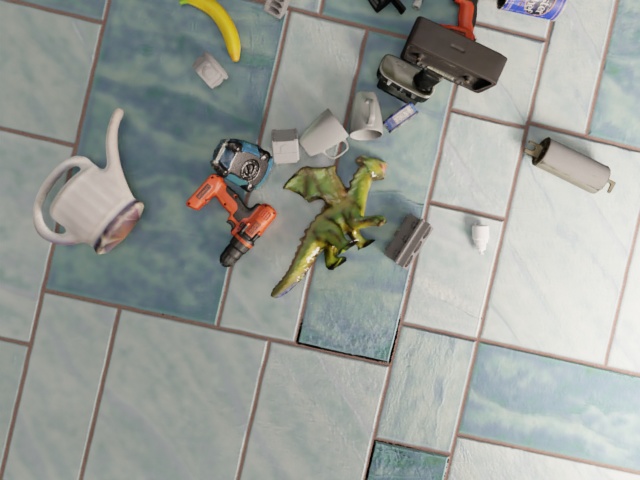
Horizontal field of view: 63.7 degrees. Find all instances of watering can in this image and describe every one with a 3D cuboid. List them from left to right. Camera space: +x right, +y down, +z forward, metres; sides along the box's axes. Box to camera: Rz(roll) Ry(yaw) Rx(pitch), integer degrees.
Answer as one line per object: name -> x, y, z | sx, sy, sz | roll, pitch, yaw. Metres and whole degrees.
watering can -> -0.507, -0.118, 1.197 | 0.224, 0.104, 0.348 | 39, 90, -4

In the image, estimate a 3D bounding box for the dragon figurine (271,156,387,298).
dragon figurine -> 0.004, -0.063, 1.243 | 0.411, 0.121, 0.245 | -32, 76, -4
